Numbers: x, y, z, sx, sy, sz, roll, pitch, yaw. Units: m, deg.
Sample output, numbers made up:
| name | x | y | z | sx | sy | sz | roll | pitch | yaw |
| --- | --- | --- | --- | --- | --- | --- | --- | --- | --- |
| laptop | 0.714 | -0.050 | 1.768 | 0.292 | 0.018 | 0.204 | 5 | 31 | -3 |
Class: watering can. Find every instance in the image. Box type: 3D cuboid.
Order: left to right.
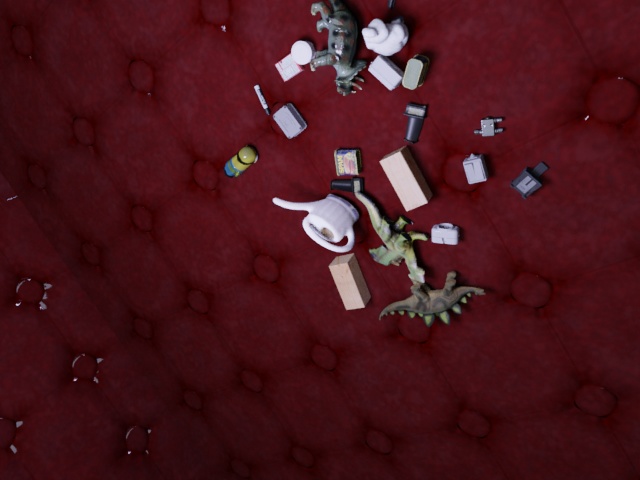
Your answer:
| name | x | y | z | sx | sy | sz | roll | pitch | yaw |
| --- | --- | --- | --- | --- | --- | --- | --- | --- | --- |
| watering can | 0.006 | -0.100 | 1.979 | 0.348 | 0.102 | 0.228 | 39 | 52 | 5 |

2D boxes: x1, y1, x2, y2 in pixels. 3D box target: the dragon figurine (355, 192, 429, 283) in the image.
| name | x | y | z | sx | sy | sz | roll | pitch | yaw |
| --- | --- | --- | --- | --- | --- | --- | --- | --- | --- |
| dragon figurine | 0.258 | 0.008 | 1.982 | 0.413 | 0.237 | 0.124 | 40 | 43 | 14 |

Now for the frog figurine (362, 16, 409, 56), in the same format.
| name | x | y | z | sx | sy | sz | roll | pitch | yaw |
| --- | --- | --- | --- | --- | --- | --- | --- | --- | --- |
| frog figurine | 0.209 | -0.653 | 1.659 | 0.162 | 0.137 | 0.121 | -46 | 130 | -55 |
